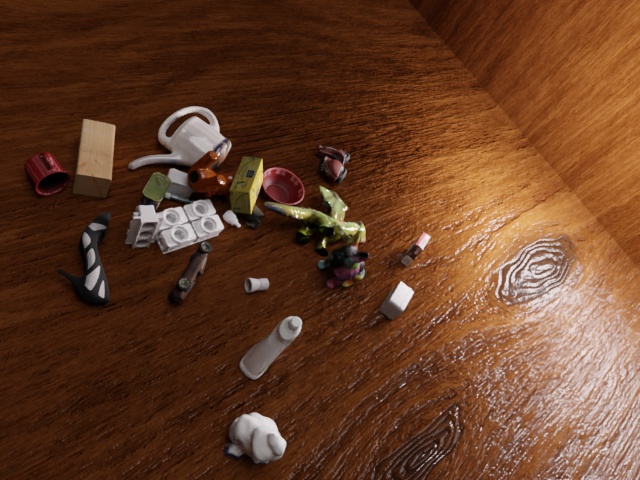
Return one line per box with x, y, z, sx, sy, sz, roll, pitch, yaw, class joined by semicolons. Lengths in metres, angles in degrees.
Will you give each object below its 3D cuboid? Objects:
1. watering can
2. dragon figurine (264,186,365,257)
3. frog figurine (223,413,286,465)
-0.429;-0.290;1.655;0.224;0.355;0.102;35;-32;-5;watering can
0.005;-0.089;1.760;0.407;0.249;0.120;34;-52;-19;dragon figurine
-0.139;0.461;1.212;0.156;0.137;0.125;-49;5;44;frog figurine
